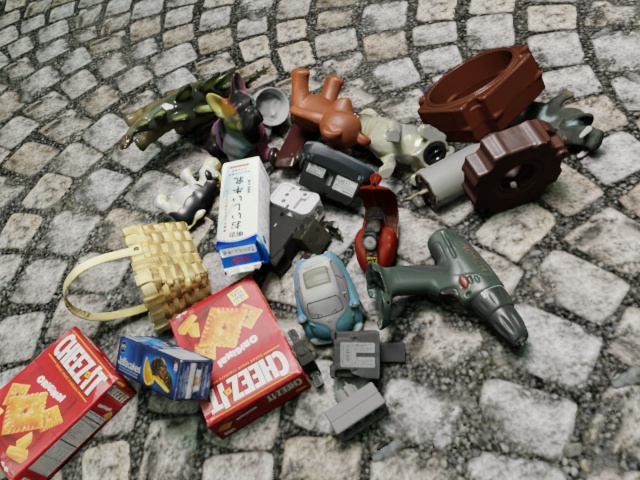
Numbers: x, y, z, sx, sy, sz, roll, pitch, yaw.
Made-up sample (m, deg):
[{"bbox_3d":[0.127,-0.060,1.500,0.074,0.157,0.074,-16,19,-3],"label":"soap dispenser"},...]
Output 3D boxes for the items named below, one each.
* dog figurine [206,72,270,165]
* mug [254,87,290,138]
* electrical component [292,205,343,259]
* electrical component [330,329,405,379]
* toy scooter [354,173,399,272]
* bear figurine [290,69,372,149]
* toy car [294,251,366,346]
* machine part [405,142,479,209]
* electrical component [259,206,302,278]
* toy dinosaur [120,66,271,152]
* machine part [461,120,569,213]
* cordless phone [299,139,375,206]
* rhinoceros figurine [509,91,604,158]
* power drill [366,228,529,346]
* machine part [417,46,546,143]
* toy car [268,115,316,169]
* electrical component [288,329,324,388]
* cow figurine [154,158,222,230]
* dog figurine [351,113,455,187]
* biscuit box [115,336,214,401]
[{"bbox_3d":[-0.182,-0.243,1.114,0.192,0.219,0.108,34,66,32],"label":"dog figurine"},{"bbox_3d":[-0.120,-0.286,1.212,0.081,0.109,0.107,-3,13,-18],"label":"mug"},{"bbox_3d":[-0.003,-0.002,0.983,0.045,0.078,0.102,10,53,45],"label":"electrical component"},{"bbox_3d":[0.074,0.175,0.823,0.119,0.048,0.074,4,85,1],"label":"electrical component"},{"bbox_3d":[0.100,-0.036,0.934,0.075,0.135,0.184,2,57,16],"label":"toy scooter"},{"bbox_3d":[0.019,-0.251,1.035,0.120,0.131,0.196,3,17,-29],"label":"bear figurine"},{"bbox_3d":[0.008,0.083,0.884,0.109,0.102,0.162,-16,63,3],"label":"toy car"},{"bbox_3d":[0.266,-0.127,0.990,0.243,0.079,0.079,-28,52,-4],"label":"machine part"},{"bbox_3d":[-0.102,-0.003,1.016,0.134,0.058,0.115,19,60,27],"label":"electrical component"},{"bbox_3d":[-0.279,-0.311,1.225,0.199,0.105,0.471,-11,27,35],"label":"toy dinosaur"},{"bbox_3d":[0.327,-0.118,0.911,0.179,0.179,0.056,-19,55,1],"label":"machine part"},{"bbox_3d":[0.038,-0.150,1.069,0.147,0.088,0.184,24,23,1],"label":"cordless phone"},{"bbox_3d":[0.438,-0.221,1.012,0.191,0.073,0.112,29,65,32],"label":"rhinoceros figurine"},{"bbox_3d":[0.185,0.081,0.839,0.207,0.085,0.232,-12,48,-5],"label":"power drill"},{"bbox_3d":[0.303,-0.280,1.031,0.201,0.087,0.201,-45,27,-12],"label":"machine part"},{"bbox_3d":[-0.042,-0.219,1.159,0.089,0.053,0.202,7,53,20],"label":"toy car"},{"bbox_3d":[-0.022,0.188,0.848,0.021,0.063,0.094,-28,53,-5],"label":"electrical component"},{"bbox_3d":[-0.253,-0.099,1.122,0.098,0.068,0.167,34,72,27],"label":"cow figurine"},{"bbox_3d":[0.156,-0.202,1.074,0.172,0.121,0.191,10,26,-21],"label":"dog figurine"},{"bbox_3d":[-0.250,0.197,0.846,0.203,0.059,0.062,4,84,46],"label":"biscuit box"}]
